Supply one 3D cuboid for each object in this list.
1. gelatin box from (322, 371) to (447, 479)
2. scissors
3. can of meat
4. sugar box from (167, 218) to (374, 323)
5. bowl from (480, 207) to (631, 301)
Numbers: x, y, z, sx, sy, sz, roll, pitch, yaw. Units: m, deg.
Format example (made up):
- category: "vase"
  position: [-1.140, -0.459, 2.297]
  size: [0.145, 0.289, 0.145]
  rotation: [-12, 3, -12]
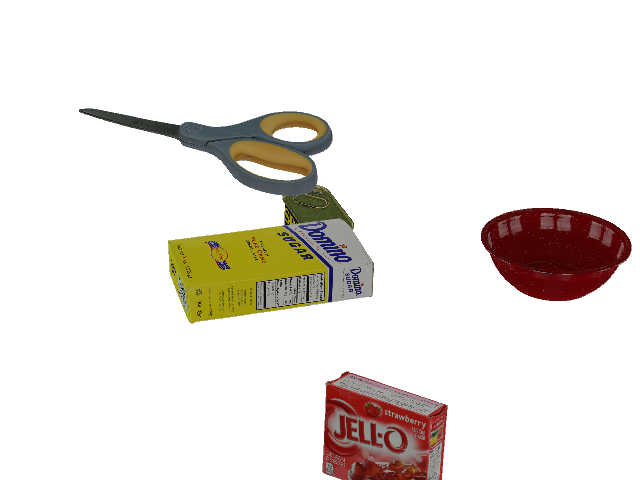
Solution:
- category: "gelatin box"
  position: [0.044, 0.142, 0.760]
  size: [0.089, 0.073, 0.030]
  rotation: [14, 21, 33]
- category: "scissors"
  position: [-0.078, -0.086, 0.804]
  size: [0.202, 0.016, 0.096]
  rotation: [26, 47, 27]
- category: "can of meat"
  position: [-0.005, 0.000, 1.214]
  size: [0.057, 0.084, 0.102]
  rotation: [-12, 38, -20]
- category: "sugar box"
  position: [-0.047, 0.025, 0.998]
  size: [0.176, 0.048, 0.093]
  rotation: [-10, 32, -15]
- category: "bowl"
  position: [0.256, 0.021, 1.175]
  size: [0.162, 0.055, 0.162]
  rotation: [-1, 27, 0]
